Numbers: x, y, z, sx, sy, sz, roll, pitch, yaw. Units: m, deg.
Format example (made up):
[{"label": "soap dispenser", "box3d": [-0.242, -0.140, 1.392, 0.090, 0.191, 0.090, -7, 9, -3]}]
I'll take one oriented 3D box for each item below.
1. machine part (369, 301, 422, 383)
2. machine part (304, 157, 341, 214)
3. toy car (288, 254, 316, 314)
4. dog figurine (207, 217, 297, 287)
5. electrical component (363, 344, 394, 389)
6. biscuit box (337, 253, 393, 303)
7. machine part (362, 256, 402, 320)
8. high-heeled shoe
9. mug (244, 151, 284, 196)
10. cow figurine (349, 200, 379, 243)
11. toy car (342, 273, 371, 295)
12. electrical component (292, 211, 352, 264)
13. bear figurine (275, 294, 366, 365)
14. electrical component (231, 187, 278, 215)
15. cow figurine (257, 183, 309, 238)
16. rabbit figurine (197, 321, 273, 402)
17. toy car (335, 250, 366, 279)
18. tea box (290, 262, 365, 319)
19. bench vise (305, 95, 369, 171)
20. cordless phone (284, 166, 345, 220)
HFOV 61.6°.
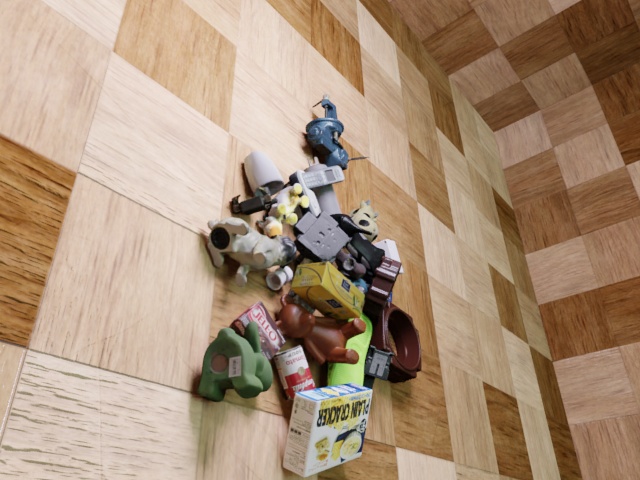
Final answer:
[{"label": "machine part", "box3d": [0.211, 0.295, 1.555, 0.200, 0.087, 0.201, 36, 41, -37]}, {"label": "machine part", "box3d": [0.006, -0.127, 1.546, 0.079, 0.079, 0.243, 3, 68, -55]}, {"label": "toy car", "box3d": [-0.029, 0.101, 1.363, 0.073, 0.056, 0.202, 44, 38, -31]}, {"label": "dog figurine", "box3d": [-0.150, 0.004, 1.214, 0.172, 0.121, 0.190, 56, 24, 2]}, {"label": "electrical component", "box3d": [0.140, 0.340, 1.409, 0.075, 0.048, 0.119, 24, 79, -7]}, {"label": "biscuit box", "box3d": [0.135, 0.121, 1.583, 0.202, 0.059, 0.063, 45, 38, -29]}, {"label": "machine part", "box3d": [0.166, 0.130, 1.446, 0.056, 0.179, 0.179, 22, 34, 11]}, {"label": "high-heeled shoe", "box3d": [0.097, 0.023, 1.507, 0.086, 0.145, 0.248, -56, 147, -30]}, {"label": "mug", "box3d": [-0.139, -0.170, 1.364, 0.109, 0.081, 0.107, -4, 63, -52]}, {"label": "cow figurine", "box3d": [0.125, -0.049, 1.614, 0.085, 0.127, 0.195, 55, 4, -21]}, {"label": "toy car", "box3d": [0.066, 0.135, 1.440, 0.103, 0.109, 0.161, 43, 22, 4]}, {"label": "electrical component", "box3d": [-0.003, -0.004, 1.351, 0.134, 0.058, 0.115, 41, 63, -3]}, {"label": "bear figurine", "box3d": [-0.006, 0.205, 1.250, 0.195, 0.132, 0.120, 41, 50, -28]}, {"label": "electrical component", "box3d": [-0.158, -0.092, 1.276, 0.078, 0.102, 0.045, 15, 57, -81]}, {"label": "cow figurine", "box3d": [-0.106, -0.064, 1.345, 0.068, 0.098, 0.167, 53, 53, -27]}, {"label": "rabbit figurine", "box3d": [-0.158, 0.247, 1.062, 0.170, 0.121, 0.159, 47, 25, -58]}, {"label": "toy car", "box3d": [0.041, 0.036, 1.443, 0.202, 0.053, 0.089, 40, 6, 27]}, {"label": "tea box", "box3d": [0.021, 0.125, 1.283, 0.169, 0.098, 0.068, 43, 51, -37]}, {"label": "bench vise", "box3d": [0.035, -0.340, 1.689, 0.223, 0.129, 0.240, 20, 61, -47]}, {"label": "cordless phone", "box3d": [0.002, -0.128, 1.471, 0.184, 0.089, 0.146, -19, 84, -34]}]
